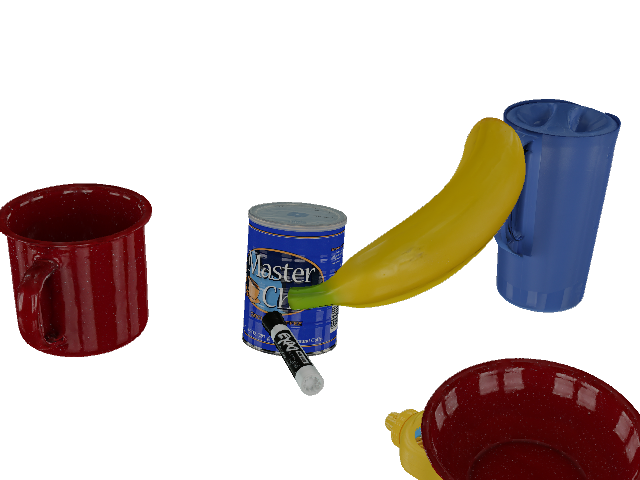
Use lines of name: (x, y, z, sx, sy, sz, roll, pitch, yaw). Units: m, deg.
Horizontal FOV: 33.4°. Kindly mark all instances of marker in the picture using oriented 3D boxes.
marker: (-0.024, 0.088, 0.858, 0.020, 0.020, 0.121, 0, 21, -19)

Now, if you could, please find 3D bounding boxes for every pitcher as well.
pitcher: (0.268, -0.037, 1.277, 0.149, 0.243, 0.145, 1, 25, 0)

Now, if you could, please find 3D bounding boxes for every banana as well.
banana: (0.066, -0.018, 0.567, 0.070, 0.037, 0.197, 19, 42, 34)

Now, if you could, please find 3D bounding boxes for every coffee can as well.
coffee can: (-0.028, 0.039, 1.122, 0.103, 0.140, 0.103, 4, 15, -1)

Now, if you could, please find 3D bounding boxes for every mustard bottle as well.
mustard bottle: (0.133, 0.208, 1.023, 0.096, 0.058, 0.192, -14, 24, -38)

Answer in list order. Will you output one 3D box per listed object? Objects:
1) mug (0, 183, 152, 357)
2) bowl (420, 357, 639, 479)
mug: (-0.152, 0.024, 0.653, 0.093, 0.081, 0.117, 5, 26, 9)
bowl: (0.152, 0.157, 0.769, 0.162, 0.055, 0.162, -1, 36, 0)
